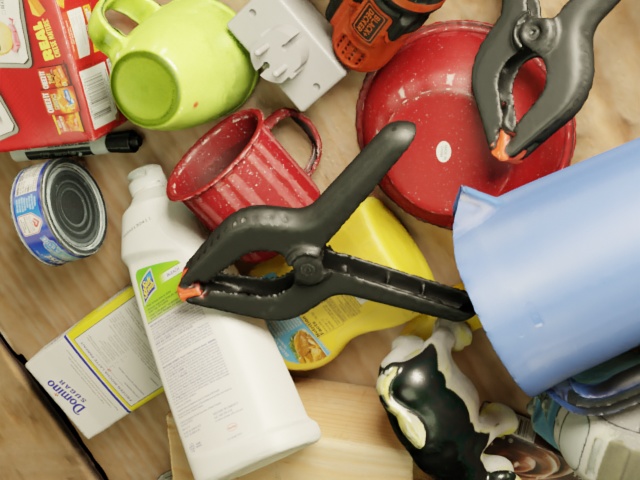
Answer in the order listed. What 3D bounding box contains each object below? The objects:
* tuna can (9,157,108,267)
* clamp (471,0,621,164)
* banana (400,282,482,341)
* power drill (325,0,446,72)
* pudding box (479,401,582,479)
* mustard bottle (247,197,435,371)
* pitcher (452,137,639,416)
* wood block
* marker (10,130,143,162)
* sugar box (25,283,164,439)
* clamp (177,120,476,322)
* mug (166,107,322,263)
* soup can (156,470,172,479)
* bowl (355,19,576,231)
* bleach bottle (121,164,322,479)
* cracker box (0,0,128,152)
[{"bbox_3d":[-0.211,-0.024,0.869,0.034,0.086,0.086,-15,108,23],"label":"tuna can"},{"bbox_3d":[0.134,-0.137,0.675,0.120,0.039,0.171,33,104,37],"label":"clamp"},{"bbox_3d":[0.132,0.056,0.804,0.198,0.037,0.069,-16,105,27],"label":"banana"},{"bbox_3d":[0.008,-0.210,0.673,0.187,0.057,0.185,47,152,1],"label":"power drill"},{"bbox_3d":[0.165,0.190,0.854,0.113,0.039,0.090,24,119,10],"label":"pudding box"},{"bbox_3d":[-0.008,0.050,0.843,0.192,0.058,0.096,-32,97,30],"label":"mustard bottle"},{"bbox_3d":[0.218,0.004,0.681,0.243,0.149,0.145,-26,61,16],"label":"pitcher"},{"bbox_3d":[-0.012,0.174,0.885,0.206,0.090,0.090,6,115,19],"label":"wood block"},{"bbox_3d":[-0.200,-0.078,0.878,0.121,0.020,0.020,-2,113,22],"label":"marker"},{"bbox_3d":[-0.170,0.098,0.937,0.177,0.048,0.093,-32,100,34],"label":"sugar box"},{"bbox_3d":[-0.005,0.001,0.742,0.210,0.036,0.164,-7,123,13],"label":"clamp"},{"bbox_3d":[-0.046,-0.046,0.797,0.117,0.093,0.081,-48,117,-10],"label":"mug"},{"bbox_3d":[-0.145,0.270,0.996,0.068,0.068,0.102,35,121,2],"label":"soup can"},{"bbox_3d":[0.095,-0.069,0.749,0.162,0.055,0.162,8,116,17],"label":"bowl"},{"bbox_3d":[-0.090,0.055,0.823,0.103,0.068,0.251,-29,74,29],"label":"bleach bottle"},{"bbox_3d":[-0.270,-0.153,0.838,0.214,0.072,0.164,-4,111,24],"label":"cracker box"}]
